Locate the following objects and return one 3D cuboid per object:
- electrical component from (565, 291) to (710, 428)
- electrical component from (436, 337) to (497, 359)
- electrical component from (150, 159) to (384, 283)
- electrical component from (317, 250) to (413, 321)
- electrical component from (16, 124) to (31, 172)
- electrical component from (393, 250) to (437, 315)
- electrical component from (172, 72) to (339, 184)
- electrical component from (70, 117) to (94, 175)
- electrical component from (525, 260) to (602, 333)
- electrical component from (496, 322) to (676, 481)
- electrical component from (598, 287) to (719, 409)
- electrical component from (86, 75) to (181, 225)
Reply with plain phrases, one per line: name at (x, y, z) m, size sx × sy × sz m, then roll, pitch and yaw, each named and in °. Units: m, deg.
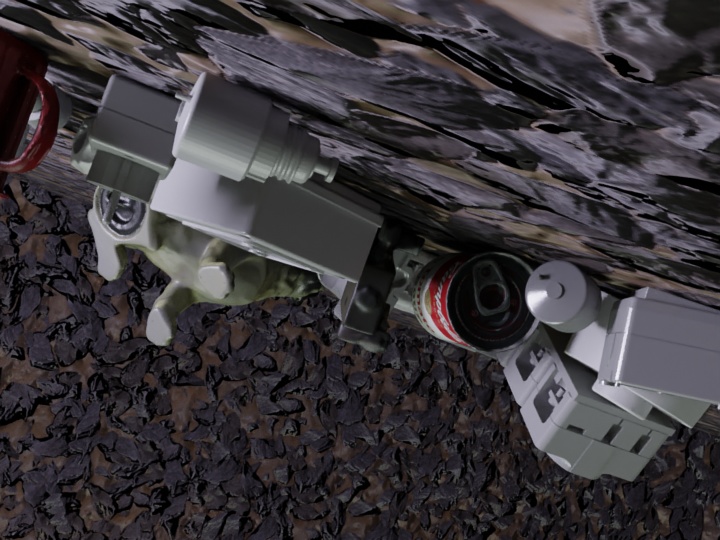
electrical component at (0.191, 0.066, 0.734) m, size 0.108 × 0.060 × 0.108 m, roll 31°, pitch -179°, yaw -1°
electrical component at (0.102, 0.038, 0.932) m, size 0.042 × 0.063 × 0.081 m, roll 20°, pitch 177°, yaw -19°
electrical component at (-0.060, -0.040, 0.703) m, size 0.109 × 0.056 × 0.109 m, roll 16°, pitch 175°, yaw 44°
electrical component at (0.000, 0.000, 0.862) m, size 0.058 × 0.078 × 0.057 m, roll 23°, pitch -168°, yaw -45°
electrical component at (-0.250, -0.107, 0.722) m, size 0.078 × 0.057 × 0.058 m, roll 23°, pitch 175°, yaw -41°
electrical component at (0.041, 0.009, 0.927) m, size 0.056 × 0.050 × 0.089 m, roll 21°, pitch 176°, yaw -17°
electrical component at (-0.047, -0.058, 0.481) m, size 0.078 × 0.040 × 0.040 m, roll 20°, pitch 176°, yaw -13°
electrical component at (-0.172, -0.082, 0.771) m, size 0.062 × 0.043 × 0.043 m, roll 20°, pitch 177°, yaw -33°
electrical component at (0.133, 0.020, 0.679) m, size 0.040 × 0.040 × 0.078 m, roll 18°, pitch 176°, yaw 30°
electrical component at (0.164, 0.087, 0.832) m, size 0.089 × 0.061 × 0.150 m, roll 21°, pitch -155°, yaw -20°
electrical component at (0.199, 0.049, 0.646) m, size 0.096 × 0.061 × 0.061 m, roll 12°, pitch 176°, yaw 4°
electrical component at (-0.131, -0.061, 0.608) m, size 0.047 × 0.075 × 0.083 m, roll 21°, pitch 176°, yaw -12°
